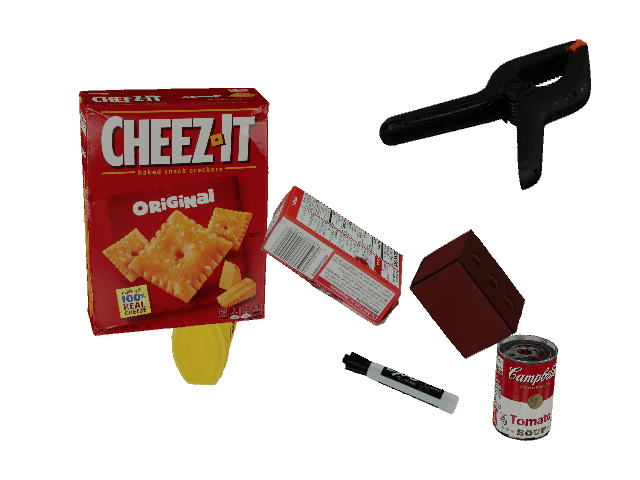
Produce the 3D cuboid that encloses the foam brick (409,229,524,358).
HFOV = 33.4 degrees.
[{"bbox_3d":[0.117,0.043,0.848,0.051,0.078,0.053,-32,13,30],"label":"foam brick"}]

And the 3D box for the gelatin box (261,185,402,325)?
[{"bbox_3d":[0.009,0.009,0.672,0.089,0.030,0.073,34,17,-7],"label":"gelatin box"}]

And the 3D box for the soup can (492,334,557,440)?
[{"bbox_3d":[0.233,0.168,1.219,0.068,0.102,0.068,0,21,0],"label":"soup can"}]

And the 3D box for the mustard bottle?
[{"bbox_3d":[-0.114,0.067,1.166,0.058,0.096,0.191,1,28,6],"label":"mustard bottle"}]

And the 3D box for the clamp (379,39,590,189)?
[{"bbox_3d":[0.179,-0.116,0.938,0.209,0.036,0.165,-32,40,-24],"label":"clamp"}]

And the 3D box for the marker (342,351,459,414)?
[{"bbox_3d":[0.078,0.140,1.058,0.121,0.020,0.020,22,6,14],"label":"marker"}]

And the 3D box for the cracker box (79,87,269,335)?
[{"bbox_3d":[-0.132,-0.027,0.975,0.164,0.214,0.072,-4,20,-17],"label":"cracker box"}]
